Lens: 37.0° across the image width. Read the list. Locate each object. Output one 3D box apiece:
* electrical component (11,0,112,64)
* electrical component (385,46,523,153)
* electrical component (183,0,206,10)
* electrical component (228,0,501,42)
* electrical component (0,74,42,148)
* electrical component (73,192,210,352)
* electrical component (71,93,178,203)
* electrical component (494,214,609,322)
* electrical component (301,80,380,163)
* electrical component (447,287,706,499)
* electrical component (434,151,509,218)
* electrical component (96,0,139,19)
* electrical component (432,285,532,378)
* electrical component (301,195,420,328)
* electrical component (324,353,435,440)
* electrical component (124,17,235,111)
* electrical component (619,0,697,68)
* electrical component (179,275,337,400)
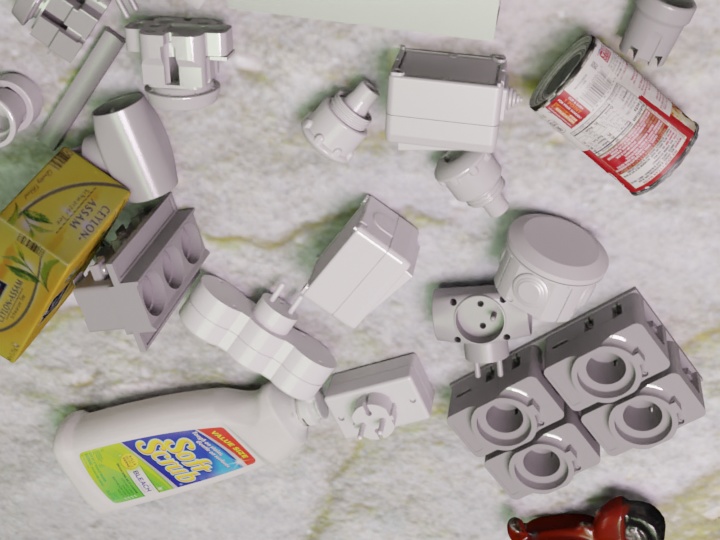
[{"bbox_3d":[-0.228,-0.195,0.813,0.055,0.048,0.066,33,121,-17],"label":"electrical component"},{"bbox_3d":[0.070,-0.121,0.786,0.096,0.061,0.061,7,121,7],"label":"electrical component"},{"bbox_3d":[-0.121,-0.221,0.771,0.047,0.055,0.055,36,120,-15],"label":"electrical component"},{"bbox_3d":[0.008,-0.228,0.736,0.186,0.060,0.105,9,121,6],"label":"electrical component"},{"bbox_3d":[-0.284,-0.128,0.857,0.045,0.055,0.045,5,121,9],"label":"electrical component"},{"bbox_3d":[-0.177,0.001,0.871,0.063,0.121,0.078,-6,118,18],"label":"electrical component"},{"bbox_3d":[-0.196,-0.094,0.866,0.079,0.043,0.077,-10,117,17],"label":"electrical component"},{"bbox_3d":[0.146,-0.003,0.830,0.080,0.080,0.051,18,127,0],"label":"electrical component"},{"bbox_3d":[-0.011,-0.116,0.816,0.048,0.048,0.062,38,113,-12],"label":"electrical component"},{"bbox_3d":[0.178,0.110,0.900,0.186,0.060,0.105,-31,110,25],"label":"electrical component"},{"bbox_3d":[0.091,-0.067,0.824,0.048,0.048,0.062,-29,117,25],"label":"electrical component"},{"bbox_3d":[-0.183,-0.219,0.777,0.047,0.065,0.076,-17,115,20],"label":"electrical component"},{"bbox_3d":[0.103,0.052,0.885,0.077,0.044,0.079,-4,105,14],"label":"electrical component"},{"bbox_3d":[0.000,0.000,0.870,0.061,0.061,0.096,35,120,-10],"label":"electrical component"},{"bbox_3d":[0.014,0.120,0.929,0.083,0.075,0.047,-17,115,20],"label":"electrical component"},{"bbox_3d":[-0.135,-0.155,0.810,0.078,0.058,0.057,5,118,8],"label":"electrical component"},{"bbox_3d":[0.205,-0.169,0.744,0.040,0.040,0.046,19,127,0],"label":"electrical component"},{"bbox_3d":[-0.078,0.045,0.918,0.138,0.052,0.073,34,105,-9],"label":"electrical component"}]
